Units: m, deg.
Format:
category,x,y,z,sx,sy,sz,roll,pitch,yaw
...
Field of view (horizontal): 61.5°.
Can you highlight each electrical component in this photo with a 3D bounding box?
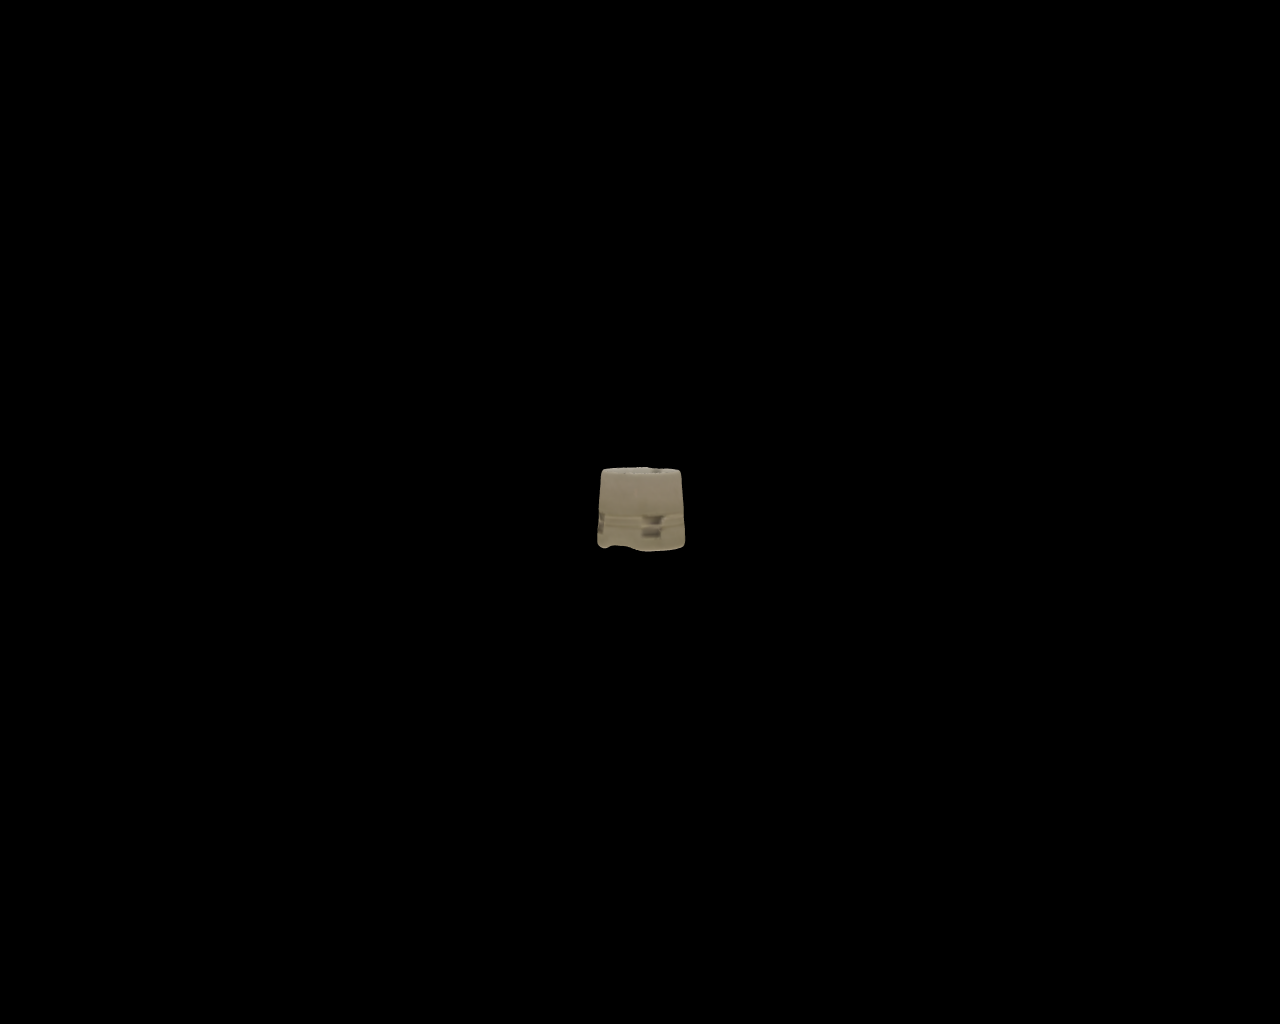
category,x,y,z,sx,sy,sz,roll,pitch,yaw
electrical component,0.001,-0.003,0.650,0.055,0.047,0.055,0,7,0
